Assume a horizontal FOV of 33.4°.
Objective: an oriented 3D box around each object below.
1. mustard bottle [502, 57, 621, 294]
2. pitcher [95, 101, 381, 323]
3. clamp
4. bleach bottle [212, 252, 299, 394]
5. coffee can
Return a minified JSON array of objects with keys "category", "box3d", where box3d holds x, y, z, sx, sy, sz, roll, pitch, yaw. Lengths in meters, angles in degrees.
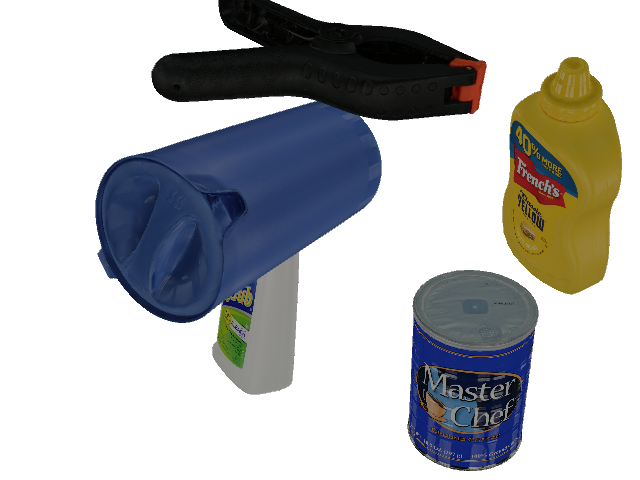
[{"category":"mustard bottle","box3d":[0.174,-0.053,0.771,0.058,0.191,0.096,-23,51,-14]},{"category":"pitcher","box3d":[-0.064,-0.034,0.889,0.149,0.145,0.242,28,34,26]},{"category":"clamp","box3d":[-0.002,-0.092,0.571,0.172,0.039,0.120,15,41,18]},{"category":"bleach bottle","box3d":[-0.060,0.027,1.087,0.068,0.251,0.103,-9,29,-28]},{"category":"coffee can","box3d":[0.128,0.111,0.915,0.103,0.140,0.103,-1,34,0]}]
